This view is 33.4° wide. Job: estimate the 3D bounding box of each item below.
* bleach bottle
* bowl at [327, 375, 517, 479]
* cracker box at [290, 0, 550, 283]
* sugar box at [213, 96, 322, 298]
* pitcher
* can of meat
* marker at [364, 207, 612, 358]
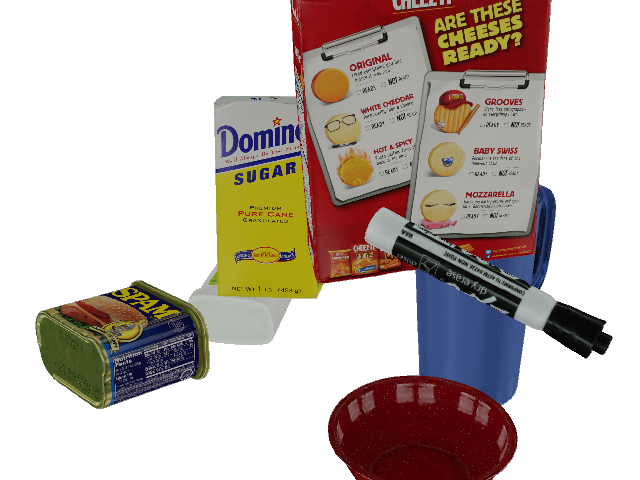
[{"bbox_3d":[-0.069,0.022,1.258,0.103,0.068,0.250,4,33,13],"label":"bleach bottle"},{"bbox_3d":[0.087,0.184,0.925,0.162,0.055,0.162,0,28,0],"label":"bowl"},{"bbox_3d":[0.067,-0.084,0.737,0.164,0.214,0.072,-8,31,-6],"label":"cracker box"},{"bbox_3d":[-0.046,-0.038,0.946,0.093,0.176,0.048,1,15,5],"label":"sugar box"},{"bbox_3d":[0.171,0.052,1.141,0.149,0.243,0.145,4,24,10],"label":"pitcher"},{"bbox_3d":[-0.143,0.073,0.761,0.083,0.057,0.102,-16,24,-38],"label":"can of meat"},{"bbox_3d":[0.076,0.019,0.489,0.121,0.020,0.020,28,9,17],"label":"marker"}]
